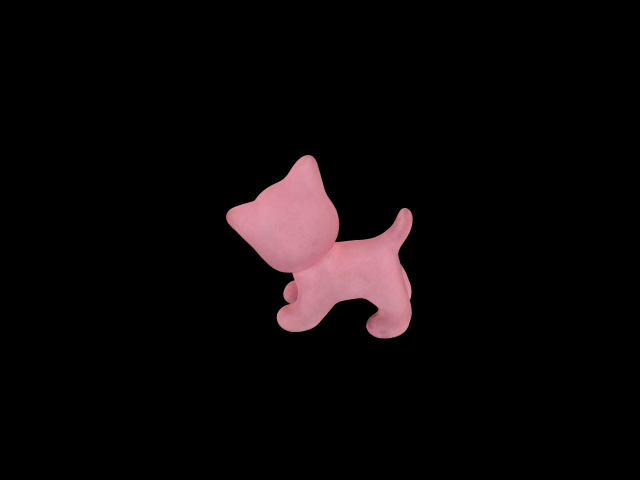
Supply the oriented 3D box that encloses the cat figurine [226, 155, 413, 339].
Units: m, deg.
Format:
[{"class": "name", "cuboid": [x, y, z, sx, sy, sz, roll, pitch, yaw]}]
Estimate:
[{"class": "cat figurine", "cuboid": [0.004, 0.001, 0.400, 0.127, 0.118, 0.067, 1, 23, 3]}]
